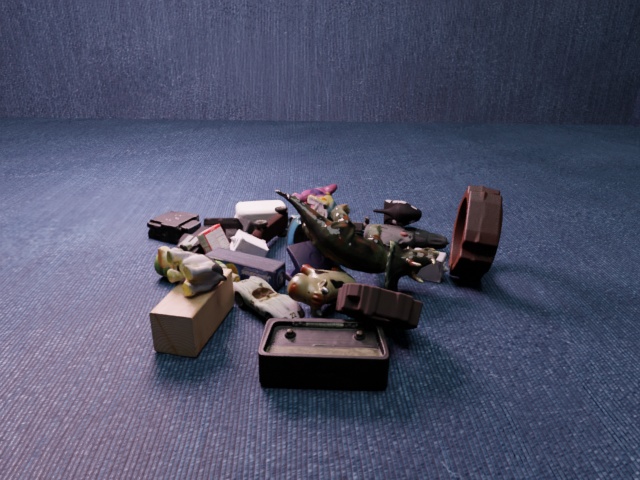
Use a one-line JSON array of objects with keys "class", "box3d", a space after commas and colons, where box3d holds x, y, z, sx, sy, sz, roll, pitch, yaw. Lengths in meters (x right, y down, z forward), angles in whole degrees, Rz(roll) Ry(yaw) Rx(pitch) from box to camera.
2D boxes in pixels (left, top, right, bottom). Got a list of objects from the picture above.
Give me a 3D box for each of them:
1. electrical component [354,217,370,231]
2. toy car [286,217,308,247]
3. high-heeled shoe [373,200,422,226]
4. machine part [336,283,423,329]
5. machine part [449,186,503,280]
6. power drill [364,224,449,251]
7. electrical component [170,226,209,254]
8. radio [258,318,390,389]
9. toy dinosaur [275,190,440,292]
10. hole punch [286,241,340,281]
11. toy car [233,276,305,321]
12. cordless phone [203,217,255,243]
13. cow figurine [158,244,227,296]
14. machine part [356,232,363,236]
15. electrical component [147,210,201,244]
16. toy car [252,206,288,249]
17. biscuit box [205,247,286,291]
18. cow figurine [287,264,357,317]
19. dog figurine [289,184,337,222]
[{"class": "electrical component", "box3d": [0.103, -0.049, 1.588, 0.102, 0.045, 0.078, 4, 2, 5]}, {"class": "toy car", "box3d": [-0.003, -0.004, 1.445, 0.162, 0.109, 0.103, 15, 8, 10]}, {"class": "high-heeled shoe", "box3d": [0.249, -0.072, 1.563, 0.145, 0.086, 0.248, 5, 1, 24]}, {"class": "machine part", "box3d": [0.115, 0.135, 1.067, 0.179, 0.056, 0.179, 12, -14, 3]}, {"class": "machine part", "box3d": [0.382, -0.015, 1.318, 0.087, 0.200, 0.201, 9, 68, 6]}, {"class": "power drill", "box3d": [0.208, 0.012, 1.438, 0.232, 0.085, 0.207, 12, 29, 28]}, {"class": "electrical component", "box3d": [-0.335, 0.013, 1.424, 0.075, 0.047, 0.119, 8, 34, 17]}, {"class": "radio", "box3d": [0.007, 0.204, 0.985, 0.230, 0.073, 0.131, 3, 24, 1]}, {"class": "toy dinosaur", "box3d": [0.069, 0.010, 1.249, 0.405, 0.131, 0.192, 21, 18, -9]}, {"class": "hole punch", "box3d": [-0.017, 0.062, 1.306, 0.142, 0.092, 0.116, -9, 29, -31]}, {"class": "toy car", "box3d": [-0.115, 0.134, 1.166, 0.073, 0.056, 0.202, -18, 29, -38]}, {"class": "cordless phone", "box3d": [-0.237, -0.026, 1.531, 0.147, 0.088, 0.184, 0, 7, 22]}, {"class": "cow figurine", "box3d": [-0.267, 0.050, 1.109, 0.098, 0.068, 0.168, -11, 28, -39]}, {"class": "machine part", "box3d": [0.085, -0.002, 1.512, 0.084, 0.039, 0.139, 11, 13, 0]}, {"class": "electrical component", "box3d": [-0.413, -0.038, 1.555, 0.134, 0.058, 0.115, 10, 27, 21]}, {"class": "toy car", "box3d": [-0.140, -0.034, 1.516, 0.053, 0.089, 0.202, 4, 23, 19]}, {"class": "biscuit box", "box3d": [-0.182, 0.072, 1.304, 0.203, 0.059, 0.063, 11, 24, 24]}, {"class": "cow figurine", "box3d": [0.007, 0.108, 1.161, 0.195, 0.085, 0.127, 6, 18, -46]}, {"class": "dog figurine", "box3d": [0.012, -0.112, 1.691, 0.192, 0.108, 0.219, 15, 24, 31]}]
